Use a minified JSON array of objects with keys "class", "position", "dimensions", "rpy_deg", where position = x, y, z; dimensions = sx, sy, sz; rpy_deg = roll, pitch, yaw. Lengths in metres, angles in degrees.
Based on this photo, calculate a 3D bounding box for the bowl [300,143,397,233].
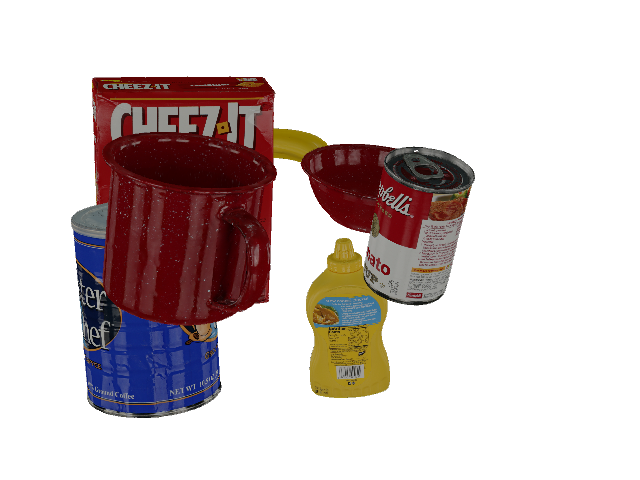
[{"class":"bowl","position":[0.057,-0.049,1.109],"dimensions":[0.162,0.055,0.162],"rpy_deg":[6,23,-3]}]

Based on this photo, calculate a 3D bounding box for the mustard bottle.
[{"class":"mustard bottle","position":[0.031,0.089,1.259],"dimensions":[0.096,0.192,0.058],"rpy_deg":[-3,21,1]}]

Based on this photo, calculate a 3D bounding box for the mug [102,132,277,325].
[{"class":"mug","position":[-0.067,-0.002,0.574],"dimensions":[0.093,0.081,0.117],"rpy_deg":[-12,30,-43]}]

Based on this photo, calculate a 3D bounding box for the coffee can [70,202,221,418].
[{"class":"coffee can","position":[-0.128,0.047,0.796],"dimensions":[0.103,0.140,0.103],"rpy_deg":[-1,15,0]}]

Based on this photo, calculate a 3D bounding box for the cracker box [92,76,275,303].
[{"class":"cracker box","position":[-0.129,-0.042,1.003],"dimensions":[0.164,0.214,0.072],"rpy_deg":[-2,21,-14]}]

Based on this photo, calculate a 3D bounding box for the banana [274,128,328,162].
[{"class":"banana","position":[-0.067,-0.112,1.320],"dimensions":[0.198,0.037,0.069],"rpy_deg":[6,38,16]}]

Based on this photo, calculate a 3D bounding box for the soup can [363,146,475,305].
[{"class":"soup can","position":[0.073,-0.011,0.808],"dimensions":[0.068,0.102,0.068],"rpy_deg":[7,31,-4]}]
